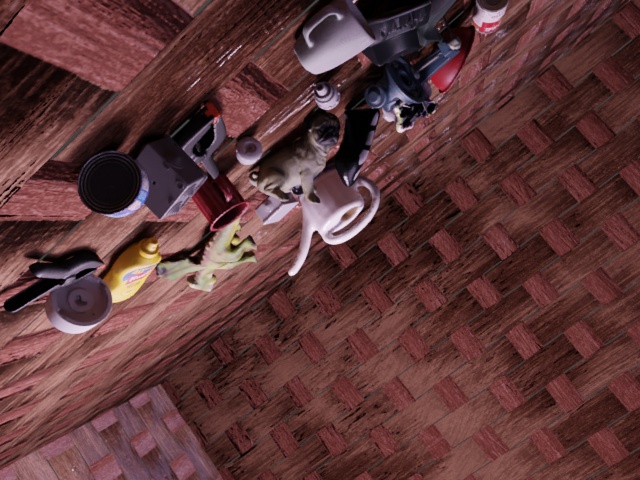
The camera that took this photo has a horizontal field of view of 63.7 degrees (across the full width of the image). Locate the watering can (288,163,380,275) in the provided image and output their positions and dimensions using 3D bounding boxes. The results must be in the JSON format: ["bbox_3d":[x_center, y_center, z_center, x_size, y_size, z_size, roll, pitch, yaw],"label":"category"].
[{"bbox_3d":[0.004,-0.074,1.461,0.346,0.228,0.103,-38,152,8],"label":"watering can"}]

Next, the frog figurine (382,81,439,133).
[{"bbox_3d":[0.216,-0.357,1.302,0.135,0.122,0.163,-52,-158,27],"label":"frog figurine"}]

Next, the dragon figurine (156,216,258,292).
[{"bbox_3d":[-0.287,0.040,1.279,0.244,0.124,0.402,-27,160,-14],"label":"dragon figurine"}]
